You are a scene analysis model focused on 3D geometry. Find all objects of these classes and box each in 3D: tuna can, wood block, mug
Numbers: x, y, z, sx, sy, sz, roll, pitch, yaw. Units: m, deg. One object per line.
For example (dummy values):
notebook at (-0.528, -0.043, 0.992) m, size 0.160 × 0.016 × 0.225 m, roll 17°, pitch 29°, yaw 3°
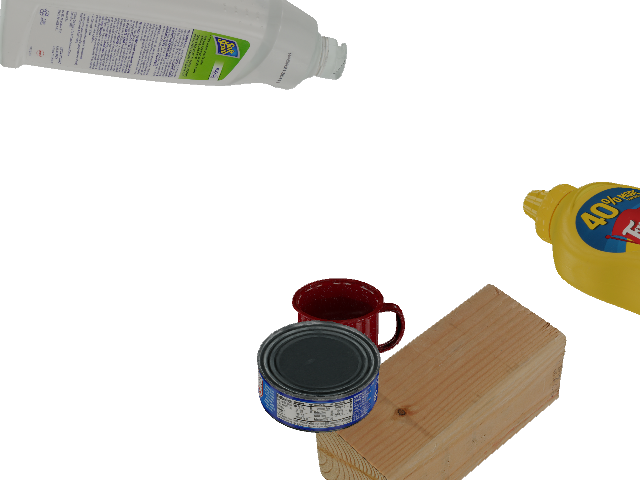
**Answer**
tuna can at (-0.001, 0.094, 0.745) m, size 0.086 × 0.034 × 0.086 m, roll 1°, pitch 32°, yaw -1°
wood block at (0.103, 0.139, 0.902) m, size 0.205 × 0.090 × 0.091 m, roll -33°, pitch 50°, yaw -25°
mug at (0.030, 0.094, 1.099) m, size 0.117 × 0.081 × 0.093 m, roll -7°, pitch 26°, yaw -12°

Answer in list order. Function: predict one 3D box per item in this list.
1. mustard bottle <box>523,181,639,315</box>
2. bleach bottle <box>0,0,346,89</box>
mustard bottle at (0.204, 0.008, 0.662) m, size 0.096 × 0.058 × 0.192 m, roll -28°, pitch 37°, yaw -29°
bleach bottle at (-0.106, -0.153, 0.794) m, size 0.250 × 0.068 × 0.103 m, roll 9°, pitch -28°, yaw -14°
